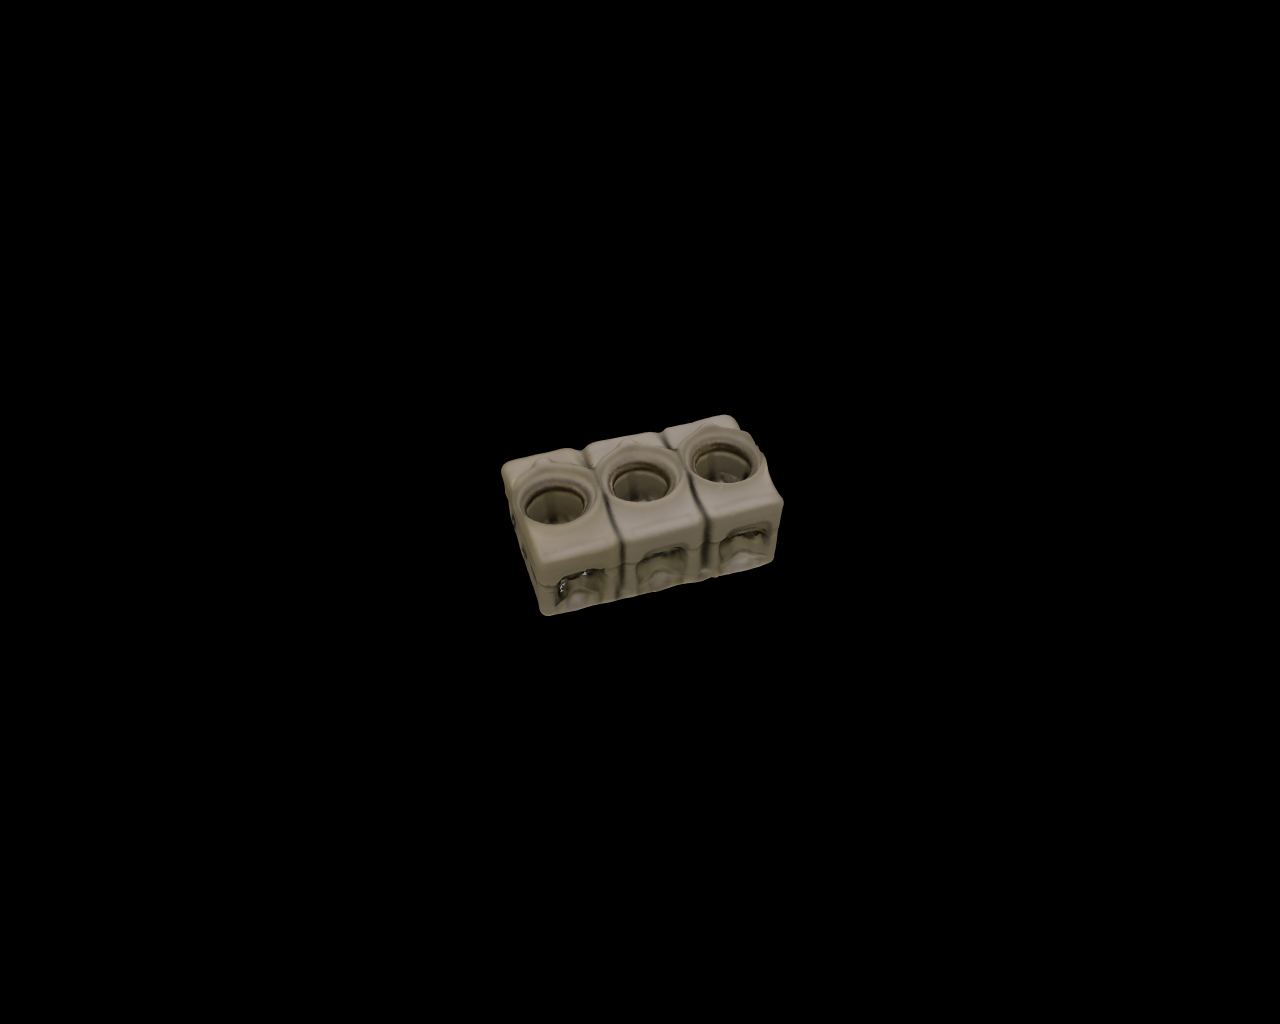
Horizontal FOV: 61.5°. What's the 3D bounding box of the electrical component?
[{"bbox_3d":[0.001,-0.003,0.650,0.150,0.061,0.090,-13,47,-12],"label":"electrical component"}]
